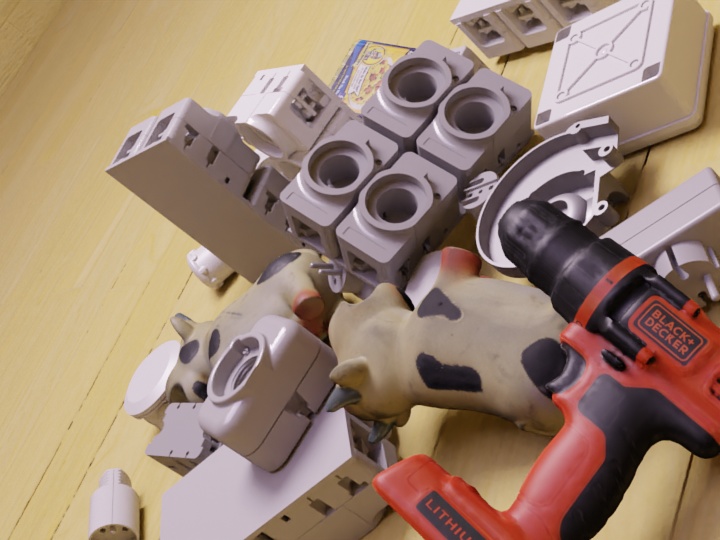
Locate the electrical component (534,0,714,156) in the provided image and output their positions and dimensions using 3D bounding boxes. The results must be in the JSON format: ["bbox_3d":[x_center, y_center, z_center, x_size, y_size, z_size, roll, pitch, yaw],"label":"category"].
[{"bbox_3d":[0.190,-0.140,0.772,0.109,0.056,0.108,-20,41,43],"label":"electrical component"}]

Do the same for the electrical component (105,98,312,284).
[{"bbox_3d":[-0.127,-0.072,1.007,0.105,0.186,0.060,-16,44,46],"label":"electrical component"}]

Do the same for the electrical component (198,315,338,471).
[{"bbox_3d":[-0.065,0.082,0.744,0.095,0.059,0.054,-57,29,-13],"label":"electrical component"}]

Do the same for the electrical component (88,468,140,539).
[{"bbox_3d":[-0.218,0.212,0.954,0.043,0.043,0.081,-42,30,15],"label":"electrical component"}]

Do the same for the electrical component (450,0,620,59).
[{"bbox_3d":[0.163,-0.243,0.924,0.150,0.062,0.089,-3,53,53],"label":"electrical component"}]

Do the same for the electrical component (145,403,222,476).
[{"bbox_3d":[-0.125,0.145,0.888,0.089,0.056,0.050,-9,50,51],"label":"electrical component"}]

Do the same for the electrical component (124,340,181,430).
[{"bbox_3d":[-0.179,0.111,1.009,0.080,0.051,0.080,-35,32,26],"label":"electrical component"}]

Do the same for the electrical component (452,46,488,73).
[{"bbox_3d":[0.075,-0.153,0.946,0.062,0.061,0.096,-2,55,54],"label":"electrical component"}]

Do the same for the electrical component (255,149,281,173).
[{"bbox_3d":[-0.060,-0.118,1.087,0.074,0.052,0.138,16,56,46],"label":"electrical component"}]

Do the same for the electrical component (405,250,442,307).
[{"bbox_3d":[0.046,0.035,0.785,0.079,0.044,0.077,-28,36,34],"label":"electrical component"}]

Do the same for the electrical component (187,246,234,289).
[{"bbox_3d":[-0.144,-0.014,1.114,0.062,0.048,0.048,-41,29,3],"label":"electrical component"}]

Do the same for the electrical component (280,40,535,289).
[{"bbox_3d":[0.038,-0.084,0.831,0.105,0.060,0.186,32,69,24],"label":"electrical component"}]

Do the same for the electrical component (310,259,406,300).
[{"bbox_3d":[0.000,0.000,0.860,0.077,0.079,0.044,-145,61,-61],"label":"electrical component"}]

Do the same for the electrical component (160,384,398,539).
[{"bbox_3d":[-0.059,0.162,0.769,0.186,0.060,0.105,-40,30,19],"label":"electrical component"}]

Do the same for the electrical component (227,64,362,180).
[{"bbox_3d":[-0.035,-0.107,0.955,0.061,0.150,0.089,-57,29,-14],"label":"electrical component"}]

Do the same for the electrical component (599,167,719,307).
[{"bbox_3d":[0.189,-0.003,0.624,0.083,0.047,0.075,-36,32,25],"label":"electrical component"}]

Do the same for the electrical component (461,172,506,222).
[{"bbox_3d":[0.102,-0.046,0.798,0.040,0.046,0.040,-35,32,26],"label":"electrical component"}]
